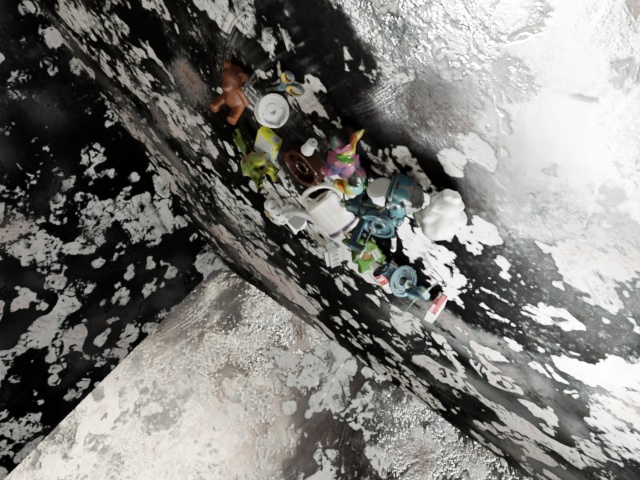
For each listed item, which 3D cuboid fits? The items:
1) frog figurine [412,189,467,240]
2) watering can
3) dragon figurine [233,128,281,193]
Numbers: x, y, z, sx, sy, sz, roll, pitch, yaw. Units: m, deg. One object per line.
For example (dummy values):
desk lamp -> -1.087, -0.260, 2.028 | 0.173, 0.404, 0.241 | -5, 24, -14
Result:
frog figurine -> 0.342, -0.069, 1.401 | 0.137, 0.125, 0.157 | 14, 157, -18
watering can -> 0.006, -0.098, 1.956 | 0.223, 0.106, 0.343 | 49, 141, -11
dragon figurine -> -0.264, -0.320, 1.957 | 0.244, 0.123, 0.404 | 50, 163, 9
